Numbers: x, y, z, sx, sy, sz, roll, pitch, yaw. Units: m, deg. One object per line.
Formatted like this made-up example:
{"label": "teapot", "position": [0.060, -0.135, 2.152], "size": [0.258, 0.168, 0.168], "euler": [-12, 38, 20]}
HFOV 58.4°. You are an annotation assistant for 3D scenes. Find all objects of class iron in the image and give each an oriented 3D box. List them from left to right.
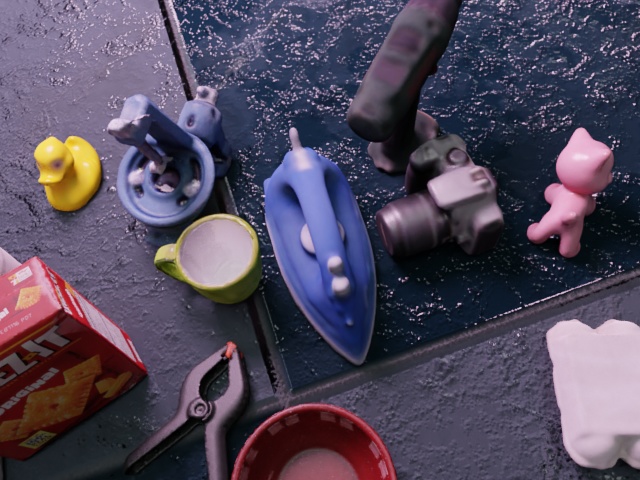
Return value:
{"label": "iron", "position": [0.006, 0.002, 0.648], "size": [0.118, 0.141, 0.258], "euler": [-17, 62, -4]}

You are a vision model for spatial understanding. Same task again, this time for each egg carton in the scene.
{"label": "egg carton", "position": [0.293, 0.155, 0.584], "size": [0.107, 0.069, 0.150], "euler": [-2, 62, 4]}

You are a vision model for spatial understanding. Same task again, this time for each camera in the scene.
{"label": "camera", "position": [0.133, -0.047, 0.687], "size": [0.137, 0.101, 0.143], "euler": [-20, 62, -6]}

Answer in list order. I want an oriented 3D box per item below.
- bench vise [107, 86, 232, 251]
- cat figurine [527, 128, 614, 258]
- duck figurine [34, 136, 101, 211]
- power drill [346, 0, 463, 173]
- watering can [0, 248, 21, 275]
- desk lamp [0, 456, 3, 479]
{"label": "bench vise", "position": [-0.186, -0.115, 0.681], "size": [0.121, 0.220, 0.207], "euler": [-4, 62, 3]}
{"label": "cat figurine", "position": [0.302, -0.061, 0.671], "size": [0.067, 0.118, 0.128], "euler": [21, 66, 15]}
{"label": "duck figurine", "position": [-0.343, -0.102, 0.763], "size": [0.077, 0.086, 0.104], "euler": [2, 62, 6]}
{"label": "power drill", "position": [0.109, -0.189, 0.702], "size": [0.075, 0.208, 0.230], "euler": [25, 67, 17]}
{"label": "watering can", "position": [-0.398, 0.043, 0.630], "size": [0.101, 0.194, 0.172], "euler": [-28, 63, -10]}
{"label": "desk lamp", "position": [-0.400, 0.220, 0.525], "size": [0.118, 0.214, 0.203], "euler": [-18, 62, -5]}
